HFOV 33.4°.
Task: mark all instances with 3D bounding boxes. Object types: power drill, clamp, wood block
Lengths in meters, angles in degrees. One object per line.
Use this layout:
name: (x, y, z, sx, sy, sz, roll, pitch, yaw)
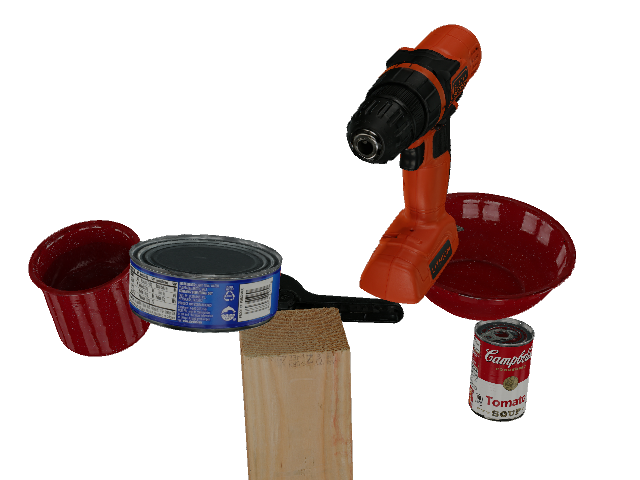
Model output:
power drill: (0.067, -0.048, 0.792, 0.057, 0.188, 0.184, 18, 37, 21)
clamp: (-0.040, 0.080, 1.130, 0.210, 0.036, 0.164, 18, 33, 27)
wood block: (-0.021, 0.172, 0.934, 0.090, 0.206, 0.091, -4, 20, -6)

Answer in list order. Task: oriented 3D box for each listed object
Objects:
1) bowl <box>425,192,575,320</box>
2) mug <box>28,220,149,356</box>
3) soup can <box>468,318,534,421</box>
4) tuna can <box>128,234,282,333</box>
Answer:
bowl: (0.142, 0.022, 0.954, 0.162, 0.055, 0.162, 1, 36, -1)
mug: (-0.194, 0.036, 0.904, 0.093, 0.081, 0.117, -22, 42, -17)
soup can: (0.208, 0.149, 1.234, 0.068, 0.102, 0.068, 1, 23, -1)
tuna can: (-0.065, 0.023, 0.602, 0.086, 0.034, 0.086, 4, 14, -1)
